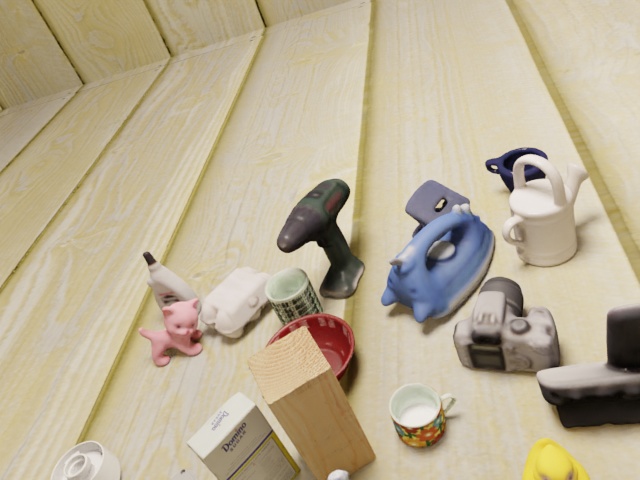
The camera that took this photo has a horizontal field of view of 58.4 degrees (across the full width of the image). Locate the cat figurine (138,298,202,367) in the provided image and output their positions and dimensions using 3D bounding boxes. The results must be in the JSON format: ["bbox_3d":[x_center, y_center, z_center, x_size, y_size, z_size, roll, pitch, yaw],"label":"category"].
[{"bbox_3d":[-0.275,0.163,1.073,0.127,0.118,0.067,-20,36,4],"label":"cat figurine"}]

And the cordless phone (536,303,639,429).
[{"bbox_3d":[0.342,0.143,0.708,0.147,0.185,0.094,-13,37,13],"label":"cordless phone"}]

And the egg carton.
[{"bbox_3d":[-0.154,0.119,1.106,0.107,0.070,0.150,15,50,41],"label":"egg carton"}]

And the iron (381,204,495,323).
[{"bbox_3d":[0.210,0.016,0.979,0.259,0.142,0.118,-42,40,-24],"label":"iron"}]

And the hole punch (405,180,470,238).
[{"bbox_3d":[0.231,-0.056,1.102,0.100,0.091,0.109,13,49,39],"label":"hole punch"}]

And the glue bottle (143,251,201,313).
[{"bbox_3d":[-0.305,0.088,1.137,0.078,0.173,0.037,-14,37,13],"label":"glue bottle"}]

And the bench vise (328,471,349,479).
[{"bbox_3d":[0.063,0.343,0.574,0.121,0.220,0.207,-27,36,-5],"label":"bench vise"}]

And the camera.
[{"bbox_3d":[0.278,0.115,0.851,0.142,0.101,0.137,-1,41,27],"label":"camera"}]

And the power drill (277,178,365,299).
[{"bbox_3d":[0.010,0.004,1.045,0.075,0.209,0.230,-1,41,27],"label":"power drill"}]

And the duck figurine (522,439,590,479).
[{"bbox_3d":[0.273,0.272,0.666,0.077,0.086,0.104,-14,37,13],"label":"duck figurine"}]

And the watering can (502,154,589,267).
[{"bbox_3d":[0.369,-0.063,0.949,0.100,0.194,0.173,13,49,39],"label":"watering can"}]

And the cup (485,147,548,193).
[{"bbox_3d":[0.377,-0.116,1.097,0.117,0.095,0.092,8,46,35],"label":"cup"}]
